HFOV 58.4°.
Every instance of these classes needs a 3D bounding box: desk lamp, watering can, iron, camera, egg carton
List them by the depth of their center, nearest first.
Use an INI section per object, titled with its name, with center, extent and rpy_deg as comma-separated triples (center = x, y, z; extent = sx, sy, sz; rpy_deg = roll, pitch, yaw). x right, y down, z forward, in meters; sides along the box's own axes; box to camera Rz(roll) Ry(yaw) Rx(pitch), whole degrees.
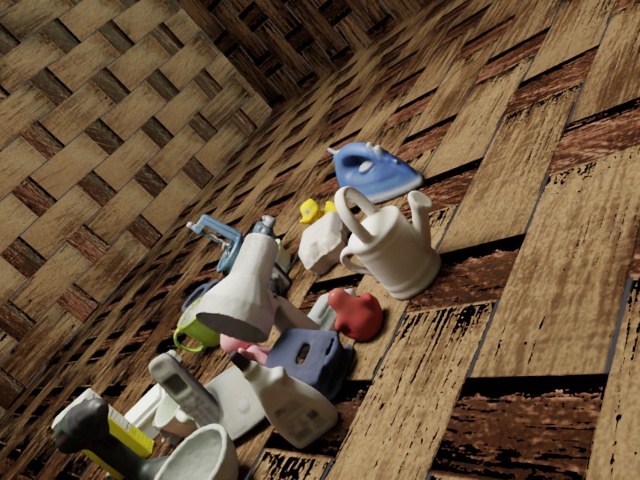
[watering can]
center = 0.098, -0.012, 0.884
extent = 0.173, 0.194, 0.101
rpy_deg = -40, 19, 9
[desk lamp]
center = -0.076, 0.105, 0.957
extent = 0.117, 0.214, 0.203
rpy_deg = -19, 31, 50
[egg carton]
center = 0.011, 0.004, 1.219
extent = 0.107, 0.069, 0.150
rpy_deg = -36, 20, 20
[camera]
center = -0.140, 0.117, 1.235
extent = 0.143, 0.101, 0.136
rpy_deg = -41, 19, 6
[iron]
center = 0.113, -0.166, 1.265
extent = 0.119, 0.142, 0.257
rpy_deg = -50, 20, -18

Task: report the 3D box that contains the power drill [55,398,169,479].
[power drill]
center = -0.362, 0.359, 1.000
extent = 0.229, 0.209, 0.076
rpy_deg = -27, 25, 40

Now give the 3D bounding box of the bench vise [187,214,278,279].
[bench vise]
center = -0.217, -0.007, 1.470
extent = 0.207, 0.220, 0.121
rpy_deg = -45, 19, -6

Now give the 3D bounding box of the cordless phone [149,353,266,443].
[cordless phone]
center = -0.173, 0.235, 0.919
extent = 0.147, 0.185, 0.094
rpy_deg = -38, 20, 15

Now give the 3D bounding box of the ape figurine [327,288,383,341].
[ape figurine]
center = 0.049, 0.108, 0.886
extent = 0.078, 0.092, 0.076
rpy_deg = -40, 19, 10

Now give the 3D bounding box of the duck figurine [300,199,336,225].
[duck figurine]
center = -0.006, -0.061, 1.367
extent = 0.105, 0.086, 0.077
rpy_deg = -52, 21, -24

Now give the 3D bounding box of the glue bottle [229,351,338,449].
[glue bottle]
center = -0.057, 0.205, 0.767
extent = 0.078, 0.173, 0.037
rpy_deg = -39, 20, 13

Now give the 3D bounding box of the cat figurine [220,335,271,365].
[cat figurine]
center = -0.138, 0.195, 1.037
extent = 0.067, 0.118, 0.127
rpy_deg = -45, 19, -4

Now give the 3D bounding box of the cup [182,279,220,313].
[cup]
center = -0.265, 0.160, 1.405
extent = 0.118, 0.095, 0.091
rpy_deg = -44, 19, -1

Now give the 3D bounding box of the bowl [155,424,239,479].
[bowl]
center = -0.172, 0.358, 0.828
extent = 0.167, 0.075, 0.167
rpy_deg = -38, 20, 16

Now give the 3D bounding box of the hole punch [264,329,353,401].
[hole punch]
center = -0.017, 0.183, 0.862
extent = 0.101, 0.091, 0.109
rpy_deg = -27, 25, 39
